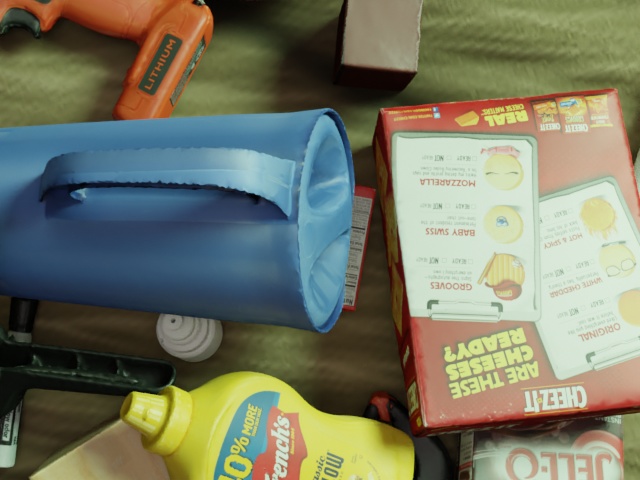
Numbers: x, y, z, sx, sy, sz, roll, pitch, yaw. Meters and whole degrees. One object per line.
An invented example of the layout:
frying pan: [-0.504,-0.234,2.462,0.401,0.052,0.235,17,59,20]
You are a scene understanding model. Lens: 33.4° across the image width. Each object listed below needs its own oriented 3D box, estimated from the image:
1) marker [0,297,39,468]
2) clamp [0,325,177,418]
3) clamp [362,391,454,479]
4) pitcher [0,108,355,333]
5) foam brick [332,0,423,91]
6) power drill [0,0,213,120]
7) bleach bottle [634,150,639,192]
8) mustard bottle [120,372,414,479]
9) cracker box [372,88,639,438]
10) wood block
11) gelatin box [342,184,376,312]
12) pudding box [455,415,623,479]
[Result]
marker: [-0.211,0.095,0.734,0.020,0.020,0.121,8,89,-4]
clamp: [-0.215,0.063,0.667,0.210,0.036,0.164,-18,125,29]
clamp: [0.068,0.191,0.742,0.120,0.039,0.171,-3,93,-4]
pitcher: [-0.107,-0.018,0.654,0.243,0.145,0.149,2,123,15]
foam brick: [0.038,-0.135,0.725,0.051,0.078,0.053,6,89,-3]
power drill: [-0.181,-0.138,0.720,0.187,0.057,0.184,29,88,-3]
bleach bottle: [0.281,-0.065,0.749,0.102,0.068,0.251,24,90,-2]
mustard bottle: [-0.035,0.135,0.659,0.191,0.058,0.096,26,75,-24]
cracker box: [0.129,0.014,0.708,0.164,0.072,0.214,-6,74,-4]
wood block: [-0.091,0.211,0.705,0.090,0.091,0.206,-33,91,-4]
gelatin box: [-0.005,0.001,0.744,0.073,0.030,0.089,10,89,-5]
pudding box: [0.150,0.149,0.729,0.113,0.039,0.090,10,65,-9]
